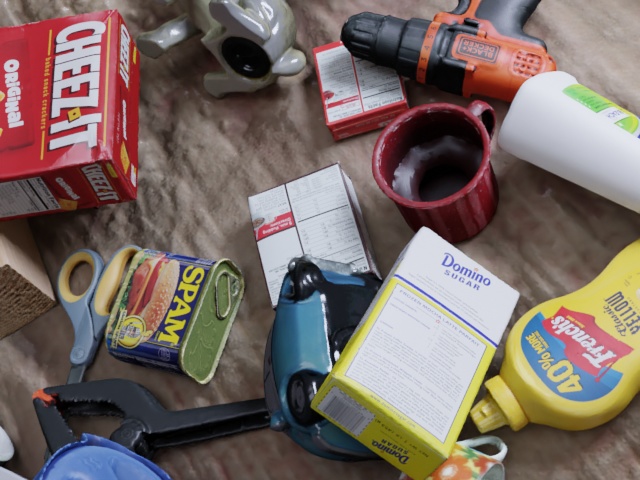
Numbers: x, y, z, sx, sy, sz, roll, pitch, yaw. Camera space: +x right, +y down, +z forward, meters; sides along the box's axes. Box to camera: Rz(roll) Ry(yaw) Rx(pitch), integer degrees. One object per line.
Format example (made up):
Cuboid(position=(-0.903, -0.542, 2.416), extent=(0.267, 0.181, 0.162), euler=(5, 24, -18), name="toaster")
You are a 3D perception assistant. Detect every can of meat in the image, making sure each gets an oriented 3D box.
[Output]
Cuboid(position=(-0.122, 0.061, 0.886), extent=(0.084, 0.057, 0.102), euler=(9, 68, 26), name="can of meat")

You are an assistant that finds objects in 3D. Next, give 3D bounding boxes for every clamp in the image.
Cuboid(position=(-0.136, 0.156, 0.842), extent=(0.210, 0.036, 0.164), euler=(25, 58, 31), name="clamp")

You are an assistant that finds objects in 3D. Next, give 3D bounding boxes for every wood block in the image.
Cuboid(position=(-0.327, -0.015, 0.977), extent=(0.090, 0.090, 0.206), euler=(-31, 59, 3), name="wood block")

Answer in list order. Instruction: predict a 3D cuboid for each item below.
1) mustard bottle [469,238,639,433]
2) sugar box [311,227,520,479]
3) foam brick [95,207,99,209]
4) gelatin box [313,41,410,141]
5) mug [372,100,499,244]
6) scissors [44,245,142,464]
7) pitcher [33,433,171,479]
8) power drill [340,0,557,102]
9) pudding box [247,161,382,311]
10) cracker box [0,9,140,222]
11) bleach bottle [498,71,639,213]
Cuboid(position=(0.191, 0.080, 0.763), extent=(0.191, 0.058, 0.096), euler=(-33, 57, 2), name="mustard bottle")
Cuboid(position=(0.072, 0.075, 0.754), extent=(0.093, 0.048, 0.176), euler=(36, 42, 1), name="sugar box")
Cuboid(position=(-0.231, -0.073, 0.979), extent=(0.051, 0.078, 0.053), euler=(11, 66, 24), name="foam brick")
Cuboid(position=(0.037, -0.138, 0.943), extent=(0.073, 0.030, 0.089), euler=(-15, 61, 10), name="gelatin box")
Cuboid(position=(0.103, -0.058, 0.849), extent=(0.093, 0.081, 0.117), euler=(28, 76, 29), name="mug")
Cuboid(position=(-0.218, 0.088, 0.930), extent=(0.096, 0.016, 0.201), euler=(21, 73, 28), name="scissors")
Cuboid(position=(-0.199, 0.262, 0.727), extent=(0.145, 0.149, 0.243), euler=(47, 115, -2), name="pitcher")
Cuboid(position=(0.128, -0.213, 0.916), extent=(0.184, 0.057, 0.187), euler=(18, 73, 9), name="power drill")
Cuboid(position=(-0.006, 0.001, 0.885), extent=(0.090, 0.039, 0.113), euler=(-20, 62, 8), name="pudding box")
Cuboid(position=(-0.267, -0.102, 0.913), extent=(0.214, 0.072, 0.164), euler=(-9, 60, 7), name="cracker box")
Cuboid(position=(0.260, -0.042, 0.787), extent=(0.251, 0.102, 0.068), euler=(32, 115, 23), name="bleach bottle")
